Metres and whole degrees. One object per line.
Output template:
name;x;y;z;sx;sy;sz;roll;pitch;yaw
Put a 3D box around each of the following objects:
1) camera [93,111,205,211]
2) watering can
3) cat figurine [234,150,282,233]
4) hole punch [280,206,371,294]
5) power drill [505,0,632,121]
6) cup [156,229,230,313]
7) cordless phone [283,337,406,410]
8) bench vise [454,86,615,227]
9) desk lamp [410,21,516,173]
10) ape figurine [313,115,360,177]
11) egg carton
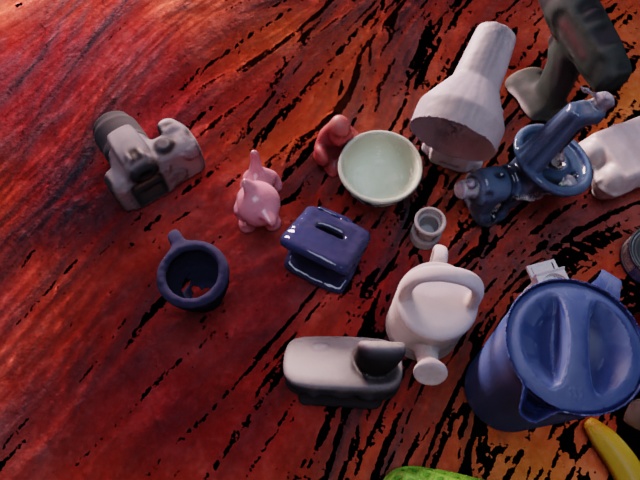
camera;-0.266;-0.140;0.846;0.143;0.101;0.136;-33;70;-15
watering can;0.141;0.085;0.695;0.101;0.194;0.173;-11;66;-5
cat figurine;-0.088;-0.065;0.804;0.067;0.118;0.128;-4;65;-2
hole punch;0.007;0.003;0.788;0.108;0.091;0.101;25;68;11
power drill;0.355;-0.288;0.860;0.076;0.208;0.229;-25;68;-11
cup;-0.167;0.049;0.763;0.092;0.095;0.117;-27;68;-12
cordless phone;0.029;0.139;0.674;0.147;0.185;0.094;-1;65;-1
bench vise;0.293;-0.099;0.767;0.208;0.220;0.121;-35;70;-15
desk lamp;0.206;-0.185;0.809;0.117;0.213;0.203;22;67;10
ape figurine;0.026;-0.151;0.859;0.078;0.092;0.076;-9;66;-4
egg carton;0.463;-0.125;0.863;0.150;0.069;0.107;-21;67;-10
